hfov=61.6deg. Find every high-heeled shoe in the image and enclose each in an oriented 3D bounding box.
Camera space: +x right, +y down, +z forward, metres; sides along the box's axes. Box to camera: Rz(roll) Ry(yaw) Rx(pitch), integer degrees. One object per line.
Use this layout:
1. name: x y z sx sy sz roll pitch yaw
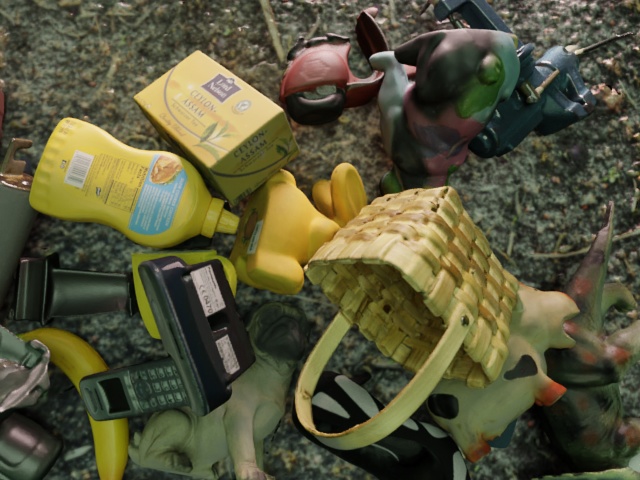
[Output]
1. high-heeled shoe: 0.073 0.238 0.557 0.086 0.145 0.249 -45 74 28

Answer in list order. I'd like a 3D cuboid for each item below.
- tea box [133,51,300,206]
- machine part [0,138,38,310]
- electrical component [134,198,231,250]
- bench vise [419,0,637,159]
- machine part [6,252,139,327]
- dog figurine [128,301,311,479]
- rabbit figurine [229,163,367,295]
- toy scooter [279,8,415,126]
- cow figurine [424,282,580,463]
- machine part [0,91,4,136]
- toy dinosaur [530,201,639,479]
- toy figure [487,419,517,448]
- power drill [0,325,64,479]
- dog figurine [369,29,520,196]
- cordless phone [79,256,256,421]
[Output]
1. tea box: -0.113 -0.124 0.580 0.098 0.068 0.170 -43 55 -12
2. machine part: -0.344 0.010 0.542 0.079 0.079 0.243 26 98 -4
3. electrical component: -0.152 -0.021 0.604 0.102 0.078 0.045 -2 106 -3
4. bench vise: 0.224 -0.221 0.655 0.223 0.129 0.240 -41 95 -11
5. machine part: -0.267 0.055 0.591 0.139 0.039 0.084 5 76 -6
6. dog figurine: -0.104 0.155 0.580 0.172 0.121 0.190 9 64 -3
7. rabbit figurine: -0.001 -0.002 0.612 0.173 0.122 0.162 20 70 -19
8. toy scooter: 0.034 -0.214 0.650 0.184 0.075 0.135 -9 84 -12
9. cow figurine: 0.194 0.127 0.574 0.195 0.085 0.127 -40 73 1
10. machine part: -0.455 -0.116 0.564 0.201 0.087 0.201 4 82 -9
11. toy dinosaur: 0.308 0.168 0.619 0.192 0.131 0.404 -11 78 -10
12. toy figure: 0.209 0.160 0.632 0.064 0.058 0.154 18 77 -36
13. power drill: -0.342 0.140 0.496 0.232 0.207 0.086 37 35 -7
14. dog figurine: 0.126 -0.095 0.576 0.108 0.192 0.219 -7 99 -25
15. cordless phone: -0.169 0.099 0.512 0.184 0.089 0.146 -18 93 24
